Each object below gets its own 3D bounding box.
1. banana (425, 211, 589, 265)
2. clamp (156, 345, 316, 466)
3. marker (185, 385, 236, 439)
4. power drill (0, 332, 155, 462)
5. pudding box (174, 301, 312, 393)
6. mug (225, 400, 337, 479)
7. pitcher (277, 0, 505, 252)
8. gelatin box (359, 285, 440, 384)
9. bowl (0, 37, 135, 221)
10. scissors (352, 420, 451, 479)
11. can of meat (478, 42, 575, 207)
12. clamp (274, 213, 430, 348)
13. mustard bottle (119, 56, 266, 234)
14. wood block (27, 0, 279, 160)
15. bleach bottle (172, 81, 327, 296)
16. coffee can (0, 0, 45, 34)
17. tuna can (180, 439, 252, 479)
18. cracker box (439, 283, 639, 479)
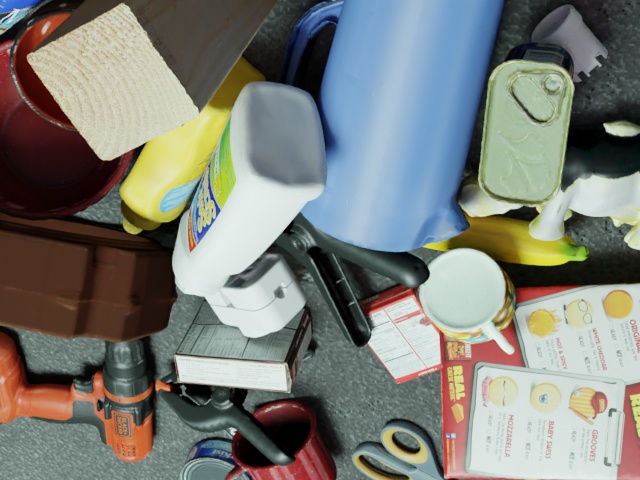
[{"bbox_3d":[0.129,-0.008,0.902,0.198,0.037,0.069,9,168,17],"label":"banana"},{"bbox_3d":[-0.086,0.165,1.061,0.172,0.120,0.039,-7,152,25],"label":"clamp"},{"bbox_3d":[-0.100,0.192,1.132,0.020,0.020,0.121,-31,110,31],"label":"marker"},{"bbox_3d":[-0.266,0.149,1.127,0.188,0.057,0.184,10,126,10],"label":"power drill"},{"bbox_3d":[-0.072,0.100,1.016,0.113,0.090,0.039,2,123,15],"label":"pudding box"},{"bbox_3d":[-0.042,0.231,1.090,0.117,0.093,0.081,-33,123,-12],"label":"mug"},{"bbox_3d":[0.055,-0.127,0.807,0.149,0.145,0.243,4,124,-13],"label":"pitcher"},{"bbox_3d":[0.082,0.085,0.998,0.073,0.030,0.089,-25,113,30],"label":"gelatin box"},{"bbox_3d":[-0.236,-0.093,0.922,0.162,0.162,0.055,24,171,-1],"label":"bowl"},{"bbox_3d":[0.134,0.243,1.101,0.202,0.016,0.096,18,127,4],"label":"scissors"},{"bbox_3d":[0.150,-0.086,0.763,0.057,0.083,0.102,8,113,13],"label":"can of meat"},{"bbox_3d":[-0.006,0.001,0.931,0.210,0.036,0.165,42,150,13],"label":"clamp"},{"bbox_3d":[-0.121,-0.069,0.908,0.058,0.096,0.192,40,127,1],"label":"mustard bottle"},{"bbox_3d":[-0.111,-0.157,0.776,0.091,0.206,0.090,-21,116,28],"label":"wood block"},{"bbox_3d":[-0.072,-0.017,0.866,0.068,0.102,0.251,7,148,-21],"label":"bleach bottle"},{"bbox_3d":[-0.277,-0.213,0.851,0.141,0.102,0.102,-26,113,30],"label":"coffee can"},{"bbox_3d":[-0.108,0.259,1.171,0.086,0.033,0.086,8,126,11],"label":"tuna can"},{"bbox_3d":[0.213,0.121,0.914,0.214,0.072,0.164,-3,84,18],"label":"cracker box"}]
